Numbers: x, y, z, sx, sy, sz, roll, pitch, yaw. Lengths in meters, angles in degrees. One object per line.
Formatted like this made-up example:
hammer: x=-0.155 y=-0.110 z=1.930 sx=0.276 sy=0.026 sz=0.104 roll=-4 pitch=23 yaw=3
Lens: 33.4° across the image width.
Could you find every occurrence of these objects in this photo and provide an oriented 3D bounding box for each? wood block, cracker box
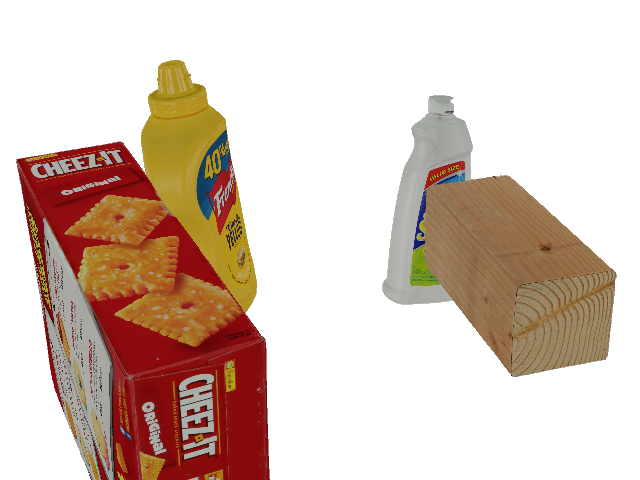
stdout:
wood block: x=0.172 y=0.024 z=0.966 sx=0.090 sy=0.090 sz=0.206 roll=-8 pitch=28 yaw=-13
cracker box: x=-0.096 y=0.066 z=0.568 sx=0.072 sy=0.164 sz=0.214 roll=-13 pitch=34 yaw=-21

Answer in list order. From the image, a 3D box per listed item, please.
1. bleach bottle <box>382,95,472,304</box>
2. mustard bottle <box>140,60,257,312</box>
bleach bottle: x=0.133 y=-0.051 z=1.308 sx=0.102 sy=0.251 sz=0.068 roll=-4 pitch=17 yaw=-17
mustard bottle: x=-0.090 y=-0.036 z=0.772 sx=0.058 sy=0.191 sz=0.096 roll=-1 pitch=25 yaw=16
